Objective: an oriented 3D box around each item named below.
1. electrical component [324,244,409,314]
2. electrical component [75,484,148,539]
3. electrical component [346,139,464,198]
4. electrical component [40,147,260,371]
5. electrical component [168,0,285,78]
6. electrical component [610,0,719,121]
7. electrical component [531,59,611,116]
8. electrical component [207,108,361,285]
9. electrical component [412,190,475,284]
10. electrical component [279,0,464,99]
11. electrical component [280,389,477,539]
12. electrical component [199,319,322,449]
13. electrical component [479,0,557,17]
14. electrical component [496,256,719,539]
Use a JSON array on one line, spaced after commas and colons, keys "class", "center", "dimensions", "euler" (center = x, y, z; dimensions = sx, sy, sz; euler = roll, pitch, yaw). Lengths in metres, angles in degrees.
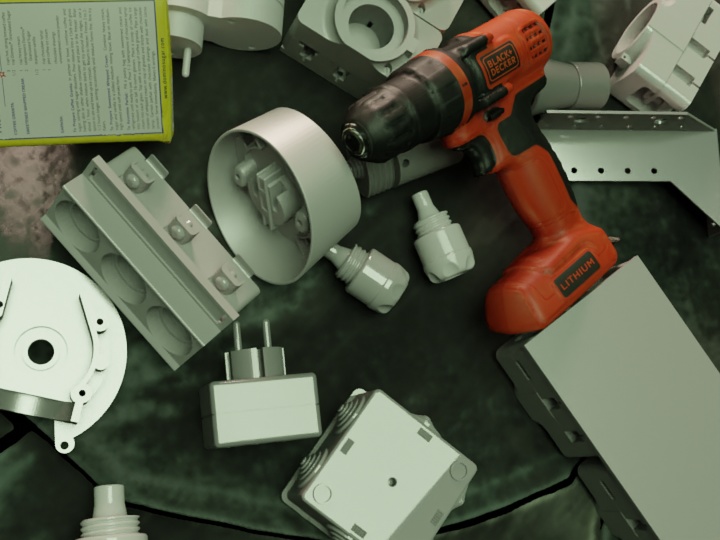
[{"class": "electrical component", "center": [0.000, 0.000, 0.704], "dimensions": [0.061, 0.035, 0.035], "euler": [34, 72, -5]}, {"class": "electrical component", "center": [-0.145, 0.157, 0.626], "dimensions": [0.048, 0.048, 0.062], "euler": [-1, 73, -17]}, {"class": "electrical component", "center": [0.024, -0.079, 0.721], "dimensions": [0.081, 0.043, 0.043], "euler": [-23, 87, -20]}, {"class": "electrical component", "center": [-0.124, -0.009, 0.652], "dimensions": [0.121, 0.079, 0.063], "euler": [49, 49, -3]}, {"class": "electrical component", "center": [-0.118, -0.159, 0.689], "dimensions": [0.138, 0.052, 0.073], "euler": [7, 78, -15]}, {"class": "electrical component", "center": [0.226, -0.162, 0.794], "dimensions": [0.056, 0.050, 0.089], "euler": [35, 72, -8]}, {"class": "electrical component", "center": [0.145, -0.132, 0.770], "dimensions": [0.065, 0.044, 0.044], "euler": [-3, 81, -22]}, {"class": "electrical component", "center": [-0.049, -0.048, 0.667], "dimensions": [0.064, 0.099, 0.099], "euler": [-37, 92, -26]}, {"class": "electrical component", "center": [0.052, -0.024, 0.724], "dimensions": [0.035, 0.035, 0.061], "euler": [-20, 83, -19]}, {"class": "electrical component", "center": [0.024, -0.196, 0.734], "dimensions": [0.089, 0.062, 0.150], "euler": [31, 73, -9]}, {"class": "electrical component", "center": [0.013, 0.133, 0.675], "dimensions": [0.100, 0.048, 0.099], "euler": [39, 71, -7]}, {"class": "electrical component", "center": [-0.064, 0.069, 0.664], "dimensions": [0.066, 0.047, 0.076], "euler": [-4, 81, -17]}, {"class": "electrical component", "center": [0.130, -0.221, 0.776], "dimensions": [0.089, 0.050, 0.055], "euler": [-42, 94, -20]}, {"class": "electrical component", "center": [0.189, 0.100, 0.728], "dimensions": [0.105, 0.060, 0.186], "euler": [-35, 91, -20]}]
